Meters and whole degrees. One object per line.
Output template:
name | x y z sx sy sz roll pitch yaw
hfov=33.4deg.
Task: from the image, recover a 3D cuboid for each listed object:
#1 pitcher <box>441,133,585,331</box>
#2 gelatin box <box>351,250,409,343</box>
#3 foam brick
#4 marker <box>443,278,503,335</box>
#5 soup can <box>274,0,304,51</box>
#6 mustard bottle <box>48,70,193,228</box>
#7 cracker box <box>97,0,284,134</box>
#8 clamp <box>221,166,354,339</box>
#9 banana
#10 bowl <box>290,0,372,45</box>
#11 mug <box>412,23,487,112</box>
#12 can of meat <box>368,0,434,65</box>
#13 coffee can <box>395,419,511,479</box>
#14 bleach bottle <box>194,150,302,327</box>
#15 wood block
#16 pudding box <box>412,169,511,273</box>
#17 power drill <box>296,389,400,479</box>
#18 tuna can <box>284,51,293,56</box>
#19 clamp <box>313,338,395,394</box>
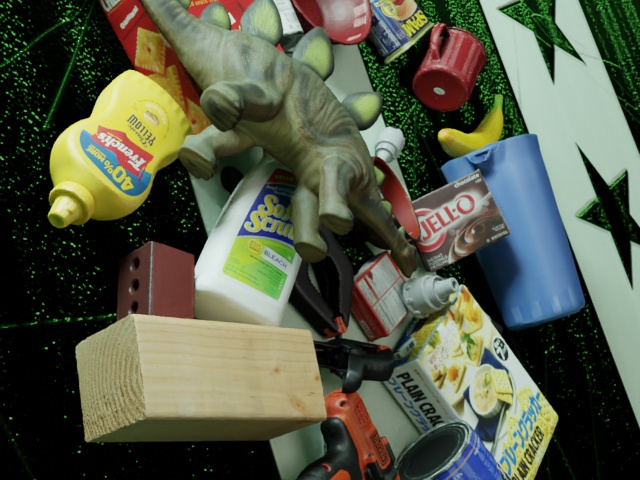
pitcher | 0.263 -0.009 1.410 0.149 0.145 0.243 -15 83 -27
gelatin box | 0.067 0.064 1.223 0.073 0.030 0.089 58 39 -8
foam brick | -0.150 0.049 0.978 0.051 0.053 0.078 21 54 -39
marker | 0.191 0.088 1.352 0.121 0.020 0.020 38 45 -26
soup can | -0.068 -0.269 1.236 0.068 0.069 0.102 -19 84 -50
mustard bottle | -0.196 -0.074 0.995 0.096 0.058 0.191 48 42 -17
cracker box | -0.119 -0.201 1.139 0.163 0.072 0.214 -28 90 -49
clamp | -0.008 0.001 1.167 0.164 0.036 0.210 -20 84 -41
banana | 0.213 -0.145 1.486 0.197 0.037 0.069 -36 112 -52
bowl | -0.009 -0.303 1.329 0.161 0.055 0.162 25 52 -37
mug | 0.172 -0.239 1.454 0.117 0.093 0.081 70 33 -43
can of meat | 0.097 -0.297 1.441 0.084 0.058 0.102 52 40 -8
coffee can | 0.158 0.278 1.142 0.140 0.103 0.102 52 40 -12
bleach bottle | -0.057 -0.026 1.081 0.102 0.068 0.250 30 56 -20
wood block | -0.103 0.128 0.956 0.205 0.091 0.090 9 62 -44
pudding box | 0.165 -0.023 1.319 0.090 0.113 0.039 64 0 1
power drill | 0.023 0.260 1.023 0.184 0.057 0.187 65 29 -10
tuna can | -0.033 -0.178 1.249 0.086 0.034 0.086 25 52 -36
clamp | 0.016 0.122 1.107 0.171 0.120 0.039 8 107 -65
